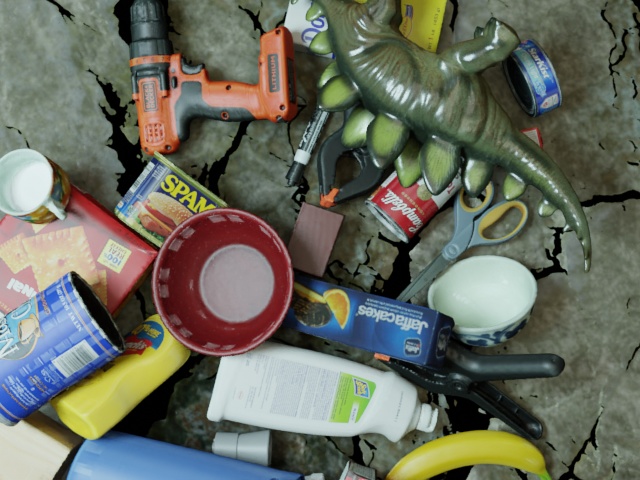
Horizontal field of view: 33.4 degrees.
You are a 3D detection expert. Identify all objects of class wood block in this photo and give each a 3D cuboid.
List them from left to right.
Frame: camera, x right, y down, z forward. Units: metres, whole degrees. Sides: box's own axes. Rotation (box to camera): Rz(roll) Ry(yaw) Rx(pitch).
[{"bbox_3d":[-0.376,0.209,1.176,0.206,0.091,0.090,32,86,1],"label":"wood block"}]

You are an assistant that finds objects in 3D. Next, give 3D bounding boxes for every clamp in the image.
[{"bbox_3d":[0.059,-0.106,1.220,0.120,0.039,0.171,22,76,3],"label":"clamp"},{"bbox_3d":[0.165,0.156,1.192,0.210,0.164,0.036,13,53,19],"label":"clamp"}]

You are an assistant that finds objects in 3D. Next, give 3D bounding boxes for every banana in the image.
[{"bbox_3d":[0.171,0.251,1.213,0.197,0.037,0.069,0,86,-1],"label":"banana"}]

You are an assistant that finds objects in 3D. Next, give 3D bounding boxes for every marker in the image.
[{"bbox_3d":[-0.011,-0.119,1.237,0.020,0.020,0.121,23,87,0],"label":"marker"}]

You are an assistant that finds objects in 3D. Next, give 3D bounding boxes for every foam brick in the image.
[{"bbox_3d":[-0.008,0.001,1.214,0.051,0.053,0.078,20,87,0],"label":"foam brick"}]

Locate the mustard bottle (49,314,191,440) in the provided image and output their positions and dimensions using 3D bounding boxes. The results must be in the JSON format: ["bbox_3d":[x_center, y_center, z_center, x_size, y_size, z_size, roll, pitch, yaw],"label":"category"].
[{"bbox_3d":[-0.200,0.136,1.175,0.191,0.096,0.058,-40,116,-28],"label":"mustard bottle"}]

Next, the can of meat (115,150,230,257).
[{"bbox_3d":[-0.167,-0.036,1.198,0.102,0.057,0.084,37,89,-27],"label":"can of meat"}]

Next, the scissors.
[{"bbox_3d":[0.146,-0.007,1.217,0.201,0.016,0.096,-27,80,-15],"label":"scissors"}]

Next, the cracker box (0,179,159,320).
[{"bbox_3d":[-0.304,0.049,1.195,0.164,0.072,0.213,38,87,1],"label":"cracker box"}]

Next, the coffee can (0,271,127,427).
[{"bbox_3d":[-0.287,0.112,1.107,0.140,0.103,0.103,-34,88,-2],"label":"coffee can"}]

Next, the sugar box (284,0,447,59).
[{"bbox_3d":[0.050,-0.251,1.232,0.176,0.048,0.093,12,87,-2],"label":"sugar box"}]

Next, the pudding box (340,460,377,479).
[{"bbox_3d":[0.031,0.293,1.169,0.039,0.113,0.090,23,87,3],"label":"pudding box"}]

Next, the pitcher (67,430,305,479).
[{"bbox_3d":[-0.145,0.294,1.153,0.243,0.145,0.149,14,89,12],"label":"pitcher"}]

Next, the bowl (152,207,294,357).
[{"bbox_3d":[-0.099,0.047,1.168,0.162,0.055,0.162,-1,85,14],"label":"bowl"}]

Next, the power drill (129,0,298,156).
[{"bbox_3d":[-0.123,-0.193,1.204,0.188,0.057,0.184,-4,94,12],"label":"power drill"}]

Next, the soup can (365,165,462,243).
[{"bbox_3d":[0.110,-0.056,1.212,0.068,0.068,0.102,44,86,1],"label":"soup can"}]

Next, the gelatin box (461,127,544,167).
[{"bbox_3d":[0.203,-0.100,1.214,0.089,0.073,0.030,-13,86,-2],"label":"gelatin box"}]

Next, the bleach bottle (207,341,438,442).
[{"bbox_3d":[0.006,0.181,1.201,0.250,0.068,0.102,14,88,-3],"label":"bleach bottle"}]

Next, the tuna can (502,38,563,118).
[{"bbox_3d":[0.240,-0.183,1.213,0.033,0.086,0.086,-25,88,-1],"label":"tuna can"}]
